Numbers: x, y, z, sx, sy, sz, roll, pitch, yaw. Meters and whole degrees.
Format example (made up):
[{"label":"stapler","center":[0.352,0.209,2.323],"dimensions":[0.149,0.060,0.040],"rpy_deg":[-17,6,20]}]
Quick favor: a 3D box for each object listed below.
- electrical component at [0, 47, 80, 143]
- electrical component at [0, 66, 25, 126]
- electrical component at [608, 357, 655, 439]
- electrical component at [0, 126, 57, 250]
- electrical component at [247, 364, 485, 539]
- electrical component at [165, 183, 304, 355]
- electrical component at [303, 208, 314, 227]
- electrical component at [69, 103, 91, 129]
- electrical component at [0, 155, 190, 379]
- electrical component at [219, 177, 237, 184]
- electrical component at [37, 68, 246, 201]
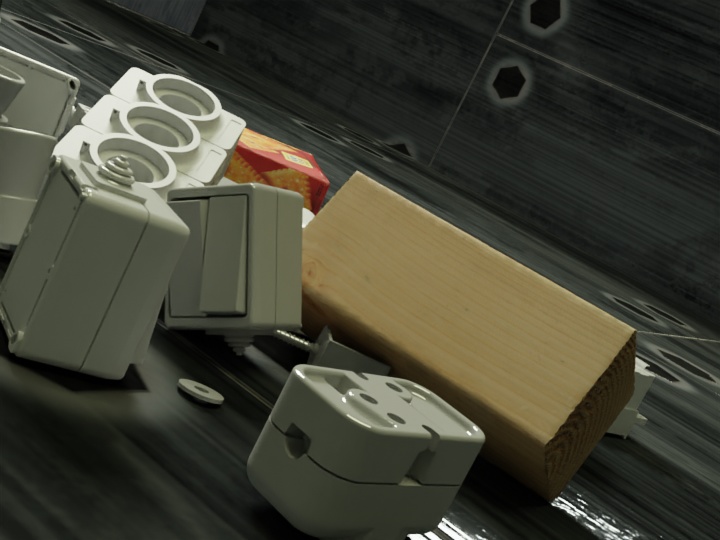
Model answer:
[{"label":"electrical component","center":[-0.276,-0.141,0.875],"dimensions":[0.096,0.061,0.061],"rpy_deg":[20,5,-32]},{"label":"electrical component","center":[-0.284,-0.126,0.808],"dimensions":[0.045,0.055,0.045],"rpy_deg":[27,10,-5]},{"label":"electrical component","center":[0.184,0.082,0.914],"dimensions":[0.079,0.063,0.121],"rpy_deg":[16,14,-45]},{"label":"electrical component","center":[-0.194,-0.044,0.591],"dimensions":[0.044,0.065,0.044],"rpy_deg":[10,2,0]},{"label":"electrical component","center":[0.002,0.082,0.464],"dimensions":[0.054,0.059,0.095],"rpy_deg":[35,13,39]},{"label":"electrical component","center":[-0.073,0.001,0.612],"dimensions":[0.062,0.096,0.061],"rpy_deg":[-1,-4,28]},{"label":"electrical component","center":[-0.067,-0.032,0.913],"dimensions":[0.079,0.043,0.077],"rpy_deg":[24,10,-16]},{"label":"electrical component","center":[-0.206,-0.091,0.824],"dimensions":[0.048,0.055,0.066],"rpy_deg":[20,12,-31]},{"label":"electrical component","center":[-0.120,-0.006,0.497],"dimensions":[0.061,0.096,0.062],"rpy_deg":[20,12,-34]},{"label":"electrical component","center":[-0.112,-0.041,0.831],"dimensions":[0.100,0.048,0.099],"rpy_deg":[26,10,-1]},{"label":"electrical component","center":[-0.142,-0.070,0.714],"dimensions":[0.089,0.061,0.150],"rpy_deg":[26,33,-5]}]
